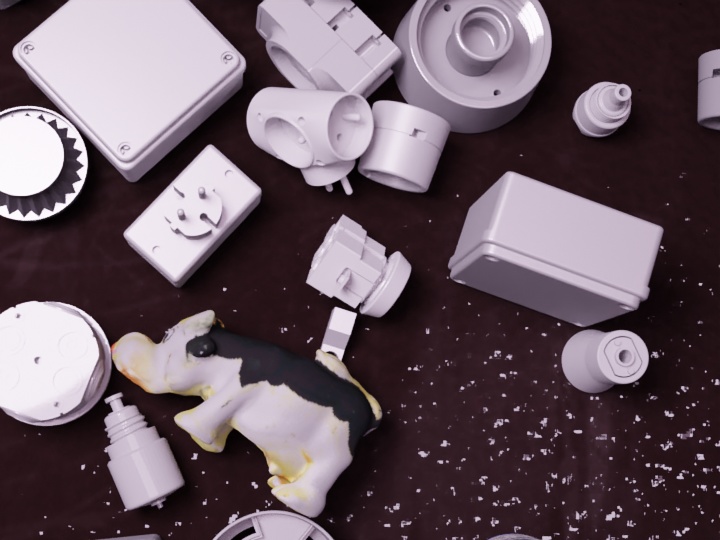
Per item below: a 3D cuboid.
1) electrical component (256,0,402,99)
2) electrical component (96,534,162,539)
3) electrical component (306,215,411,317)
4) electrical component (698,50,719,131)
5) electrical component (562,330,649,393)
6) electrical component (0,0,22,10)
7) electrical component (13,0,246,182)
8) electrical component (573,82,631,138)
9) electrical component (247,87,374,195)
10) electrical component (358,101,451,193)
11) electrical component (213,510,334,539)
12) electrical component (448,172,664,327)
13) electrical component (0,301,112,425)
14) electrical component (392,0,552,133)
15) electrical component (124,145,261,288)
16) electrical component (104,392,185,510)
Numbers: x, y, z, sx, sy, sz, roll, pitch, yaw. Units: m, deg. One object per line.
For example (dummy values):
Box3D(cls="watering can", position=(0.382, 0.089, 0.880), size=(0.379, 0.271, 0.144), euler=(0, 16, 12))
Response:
Box3D(cls="electrical component", position=(-0.025, -0.153, 0.734), size=(0.089, 0.050, 0.056), euler=(45, 79, 1))
Box3D(cls="electrical component", position=(-0.157, 0.200, 0.666), size=(0.096, 0.061, 0.061), euler=(-4, 83, -7))
Box3D(cls="electrical component", position=(0.000, 0.000, 0.715), size=(0.055, 0.066, 0.048), euler=(32, 115, -10))
Box3D(cls="electrical component", position=(0.268, -0.127, 0.765), size=(0.055, 0.055, 0.047), euler=(7, 85, -6))
Box3D(cls="electrical component", position=(0.166, 0.060, 0.721), size=(0.044, 0.065, 0.044), euler=(1, 82, -7))
Box3D(cls="electrical component", position=(-0.245, -0.217, 0.716), size=(0.080, 0.051, 0.080), euler=(1, 82, -7))
Box3D(cls="electrical component", position=(-0.150, -0.134, 0.713), size=(0.109, 0.056, 0.108), euler=(-44, 89, -10))
Box3D(cls="electrical component", position=(0.172, -0.114, 0.747), size=(0.035, 0.061, 0.035), euler=(1, 82, -7))
Box3D(cls="electrical component", position=(-0.027, -0.083, 0.717), size=(0.044, 0.077, 0.079), euler=(-46, 129, -29))
Box3D(cls="electrical component", position=(0.029, -0.082, 0.730), size=(0.055, 0.055, 0.047), euler=(18, 85, -4))
Box3D(cls="electrical component", position=(-0.056, 0.201, 0.676), size=(0.099, 0.064, 0.099), euler=(1, 82, -7))
Box3D(cls="electrical component", position=(0.124, -0.011, 0.704), size=(0.109, 0.108, 0.056), euler=(20, 78, -4))
Box3D(cls="electrical component", position=(-0.201, 0.059, 0.684), size=(0.080, 0.051, 0.080), euler=(1, 82, -7))
Box3D(cls="electrical component", position=(0.079, -0.154, 0.741), size=(0.108, 0.060, 0.108), euler=(1, 82, -7))
Box3D(cls="electrical component", position=(-0.108, -0.038, 0.696), size=(0.047, 0.075, 0.083), euler=(42, 80, 0))
Box3D(cls="electrical component", position=(-0.143, 0.116, 0.689), size=(0.040, 0.040, 0.078), euler=(-24, 86, -9))
